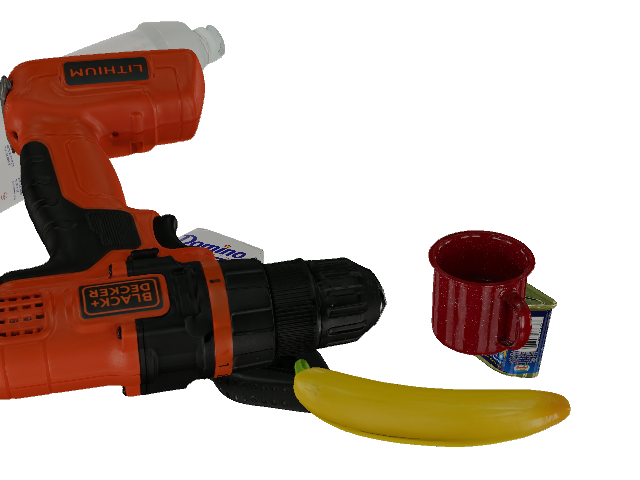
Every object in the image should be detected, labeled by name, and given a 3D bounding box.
[{"bbox_3d":[-0.146,0.044,1.089,0.093,0.048,0.175,19,33,29],"label":"sugar box"},{"bbox_3d":[-0.186,-0.106,0.855,0.250,0.068,0.103,-31,-25,-26],"label":"bleach bottle"},{"bbox_3d":[0.060,0.106,0.704,0.198,0.037,0.069,7,32,22],"label":"banana"},{"bbox_3d":[-0.077,-0.014,0.511,0.184,0.188,0.057,-6,-42,-14],"label":"power drill"},{"bbox_3d":[0.201,0.091,1.146,0.057,0.084,0.102,2,17,-23],"label":"can of meat"},{"bbox_3d":[0.148,0.054,0.947,0.093,0.081,0.117,-17,34,-25],"label":"mug"},{"bbox_3d":[-0.061,0.097,0.911,0.210,0.036,0.164,13,22,36],"label":"clamp"}]
